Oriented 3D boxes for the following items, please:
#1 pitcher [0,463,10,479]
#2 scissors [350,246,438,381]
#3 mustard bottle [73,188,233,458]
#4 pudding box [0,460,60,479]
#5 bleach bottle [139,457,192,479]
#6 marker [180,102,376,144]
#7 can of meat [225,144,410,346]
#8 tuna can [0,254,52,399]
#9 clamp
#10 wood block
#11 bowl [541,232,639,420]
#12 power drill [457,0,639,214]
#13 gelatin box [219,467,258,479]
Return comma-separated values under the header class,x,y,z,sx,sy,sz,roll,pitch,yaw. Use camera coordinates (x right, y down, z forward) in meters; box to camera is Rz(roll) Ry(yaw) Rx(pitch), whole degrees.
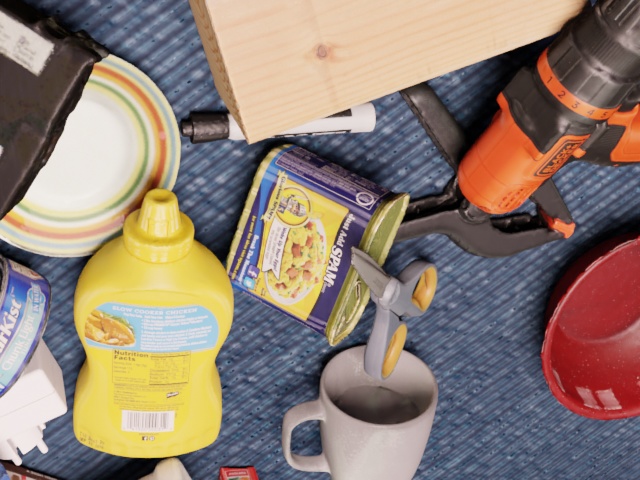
class,x,y,z,sx,sy,sz,roll,pitch,yaw
pitcher,-0.307,0.190,0.628,0.242,0.149,0.145,-1,111,-6
scissors,0.036,0.049,0.665,0.096,0.016,0.201,-69,161,7
mustard bottle,-0.103,0.051,0.659,0.096,0.058,0.192,3,127,-8
pudding box,-0.218,0.211,0.739,0.090,0.039,0.113,26,107,-29
bleach bottle,-0.189,0.238,0.704,0.251,0.068,0.102,-23,125,-2
marker,-0.025,-0.072,0.657,0.121,0.020,0.020,-5,119,-15
can of meat,-0.004,0.001,0.661,0.084,0.057,0.102,27,112,14
tuna can,-0.195,0.053,0.632,0.033,0.086,0.086,30,105,-31
clamp,0.099,-0.040,0.706,0.171,0.039,0.120,5,122,-24
wood block,0.035,-0.142,0.597,0.206,0.090,0.091,-20,123,-7
bowl,0.226,0.053,0.788,0.162,0.055,0.162,-8,120,-14
power drill,0.193,-0.089,0.642,0.187,0.057,0.185,-5,150,-35
gelatin box,-0.059,0.223,0.778,0.030,0.073,0.089,1,118,-18
